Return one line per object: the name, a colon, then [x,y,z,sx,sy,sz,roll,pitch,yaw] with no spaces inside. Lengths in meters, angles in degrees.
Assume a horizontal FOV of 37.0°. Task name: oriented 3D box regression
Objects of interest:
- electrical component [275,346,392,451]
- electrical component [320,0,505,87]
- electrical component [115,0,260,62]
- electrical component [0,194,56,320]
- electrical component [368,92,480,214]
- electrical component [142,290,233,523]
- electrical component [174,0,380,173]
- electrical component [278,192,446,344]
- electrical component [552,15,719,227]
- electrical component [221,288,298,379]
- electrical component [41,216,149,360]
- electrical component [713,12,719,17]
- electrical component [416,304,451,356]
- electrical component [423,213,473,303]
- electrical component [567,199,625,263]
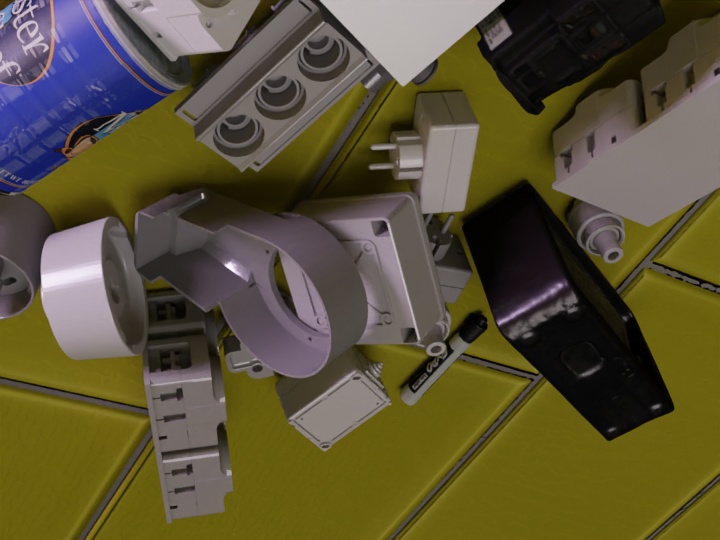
electrical component: [-0.021,0.106,0.987,0.096,0.061,0.061,-36,131,8]
electrical component: [0.052,-0.208,0.695,0.150,0.061,0.089,-39,122,17]
electrical component: [-0.121,-0.222,0.606,0.060,0.105,0.186,5,149,40]
electrical component: [-0.287,-0.010,0.818,0.099,0.064,0.099,1,140,1]
electrical component: [0.044,-0.089,0.825,0.076,0.047,0.083,-4,133,-11]
electrical component: [-0.148,0.117,0.928,0.060,0.105,0.186,-6,134,-9]
electrical component: [-0.059,-0.135,0.744,0.121,0.063,0.079,-39,130,21]
electrical component: [0.000,0.000,0.839,0.109,0.056,0.108,-2,114,31]
electrical component: [0.246,-0.112,0.810,0.105,0.060,0.186,18,148,-28]
electrical component: [-0.079,0.051,0.918,0.078,0.057,0.058,-12,134,-4]
electrical component: [-0.207,0.017,0.821,0.060,0.108,0.108,-10,134,4]
electrical component: [0.290,-0.166,0.820,0.048,0.048,0.062,-25,140,9]
electrical component: [0.060,0.047,0.947,0.043,0.062,0.043,-7,134,-8]
electrical component: [0.053,-0.020,0.892,0.083,0.047,0.075,10,129,-23]
electrical component: [0.203,-0.032,0.909,0.043,0.062,0.043,-8,134,-8]
